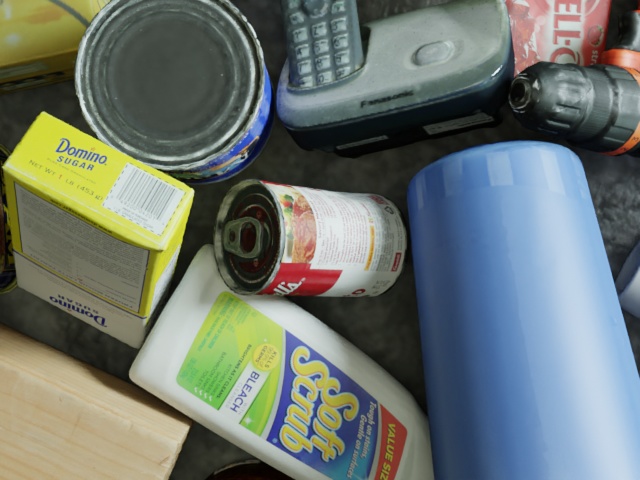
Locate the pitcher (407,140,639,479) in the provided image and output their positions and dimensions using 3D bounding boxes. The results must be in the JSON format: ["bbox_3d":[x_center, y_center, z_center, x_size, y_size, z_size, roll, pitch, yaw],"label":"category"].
[{"bbox_3d":[0.125,0.072,0.630,0.145,0.149,0.243,-4,74,-9],"label":"pitcher"}]

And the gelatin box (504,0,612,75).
[{"bbox_3d":[0.147,-0.133,0.690,0.073,0.030,0.089,9,91,-1],"label":"gelatin box"}]

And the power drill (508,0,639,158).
[{"bbox_3d":[0.187,-0.143,0.642,0.184,0.057,0.187,5,89,-37],"label":"power drill"}]

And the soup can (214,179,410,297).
[{"bbox_3d":[-0.004,0.001,0.649,0.102,0.069,0.068,4,90,-39],"label":"soup can"}]

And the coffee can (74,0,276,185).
[{"bbox_3d":[-0.080,-0.088,0.635,0.103,0.140,0.103,0,90,0],"label":"coffee can"}]

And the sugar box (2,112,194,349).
[{"bbox_3d":[-0.130,0.002,0.620,0.093,0.176,0.048,28,67,-1],"label":"sugar box"}]

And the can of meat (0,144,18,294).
[{"bbox_3d":[-0.225,-0.014,0.664,0.057,0.084,0.102,-5,90,0],"label":"can of meat"}]

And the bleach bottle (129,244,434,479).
[{"bbox_3d":[0.011,0.107,0.676,0.251,0.068,0.102,30,88,-3],"label":"bleach bottle"}]

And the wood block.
[{"bbox_3d":[-0.191,0.112,0.662,0.206,0.090,0.091,25,91,0],"label":"wood block"}]
